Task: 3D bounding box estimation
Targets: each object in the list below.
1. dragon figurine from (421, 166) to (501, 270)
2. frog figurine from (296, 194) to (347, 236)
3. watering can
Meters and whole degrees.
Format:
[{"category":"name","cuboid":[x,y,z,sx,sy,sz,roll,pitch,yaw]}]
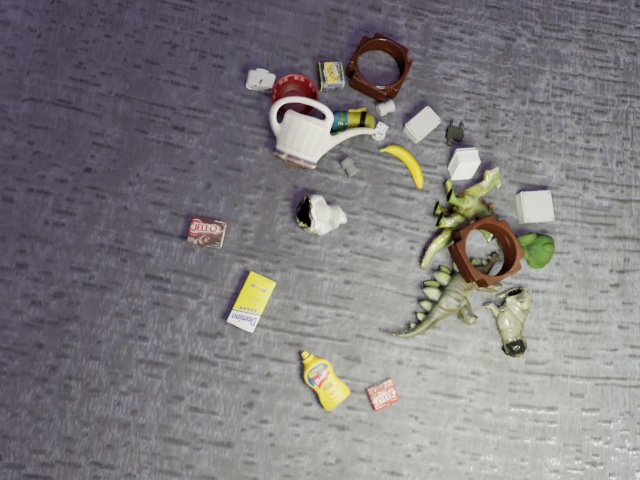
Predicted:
[{"category":"dragon figurine","cuboid":[0.504,-0.064,1.744,0.242,0.122,0.410,19,91,-10]},{"category":"frog figurine","cuboid":[0.005,-0.086,1.705,0.160,0.121,0.139,-6,71,-42]},{"category":"watering can","cuboid":[-0.013,-0.336,1.697,0.347,0.105,0.222,20,103,-2]}]
